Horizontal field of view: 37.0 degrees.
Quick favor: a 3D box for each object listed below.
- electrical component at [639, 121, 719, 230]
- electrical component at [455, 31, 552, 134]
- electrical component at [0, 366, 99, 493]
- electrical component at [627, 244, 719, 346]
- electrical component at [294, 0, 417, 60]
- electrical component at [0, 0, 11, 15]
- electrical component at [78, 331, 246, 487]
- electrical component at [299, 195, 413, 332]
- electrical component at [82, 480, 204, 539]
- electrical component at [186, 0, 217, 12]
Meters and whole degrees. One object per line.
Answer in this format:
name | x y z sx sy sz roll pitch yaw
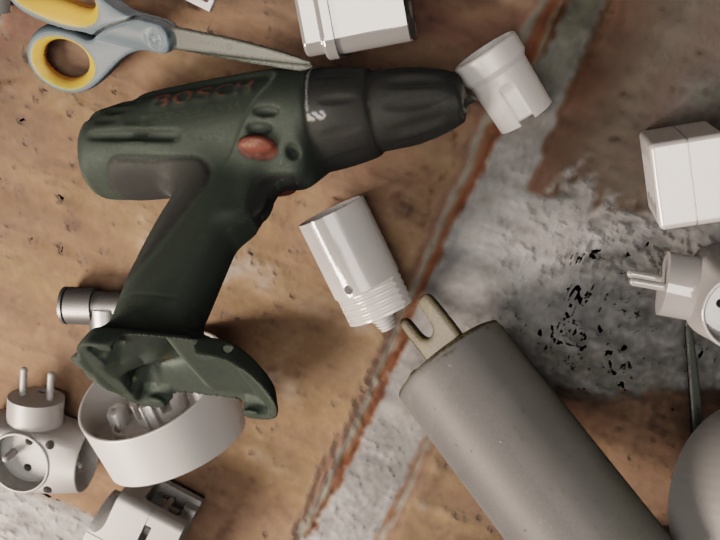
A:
electrical component | 0.199 -0.056 0.594 0.077 0.065 0.047 -8 102 12
electrical component | 0.083 -0.107 0.616 0.040 0.040 0.046 -32 102 15
electrical component | -0.216 0.103 0.712 0.077 0.044 0.079 9 105 7
electrical component | 0.191 0.011 0.606 0.079 0.077 0.043 10 105 7
electrical component | -0.007 -0.176 0.593 0.057 0.078 0.113 -9 102 8
electrical component | -0.229 -0.179 0.649 0.040 0.040 0.046 5 110 8
electrical component | -0.122 0.087 0.668 0.099 0.099 0.064 -16 107 13
electrical component | 0.000 0.000 0.652 0.043 0.043 0.081 -24 98 14
electrical component | -0.152 0.184 0.718 0.056 0.050 0.089 27 106 2
electrical component | -0.092 -0.219 0.604 0.079 0.063 0.121 27 106 2
